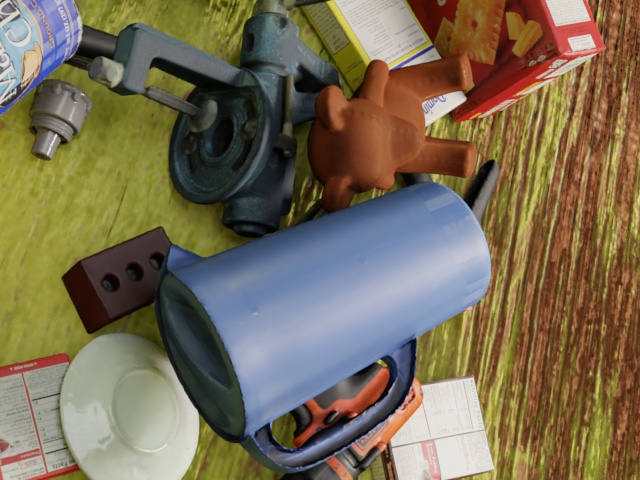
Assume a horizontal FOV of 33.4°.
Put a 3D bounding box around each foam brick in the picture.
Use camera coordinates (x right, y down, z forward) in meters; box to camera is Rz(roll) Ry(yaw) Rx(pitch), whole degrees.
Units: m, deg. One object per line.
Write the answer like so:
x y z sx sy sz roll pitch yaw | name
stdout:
-0.154 0.031 0.845 0.078 0.051 0.053 -27 88 -34 | foam brick

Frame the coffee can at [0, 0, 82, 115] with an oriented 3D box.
-0.251 -0.135 0.755 0.102 0.103 0.140 45 48 -10 | coffee can

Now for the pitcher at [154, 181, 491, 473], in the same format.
0.011 0.053 0.804 0.242 0.145 0.149 -23 124 -25 | pitcher

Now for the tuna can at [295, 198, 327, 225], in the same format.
-0.006 0.001 0.919 0.033 0.086 0.086 39 58 -7 | tuna can

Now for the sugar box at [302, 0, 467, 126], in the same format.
0.060 -0.188 1.049 0.093 0.048 0.176 -33 96 -33 | sugar box

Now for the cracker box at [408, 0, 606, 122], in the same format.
0.166 -0.247 1.058 0.071 0.164 0.214 -16 82 -35 | cracker box

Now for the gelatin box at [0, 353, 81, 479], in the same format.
-0.214 0.135 0.789 0.073 0.030 0.089 -11 80 -34 | gelatin box

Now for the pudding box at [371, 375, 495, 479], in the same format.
0.095 0.173 0.952 0.113 0.039 0.090 -3 75 -32 | pudding box

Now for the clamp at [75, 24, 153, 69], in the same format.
-0.239 -0.180 0.875 0.209 0.036 0.164 -38 94 -38 | clamp

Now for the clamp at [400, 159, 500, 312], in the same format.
0.137 -0.013 1.038 0.120 0.039 0.171 -4 78 -25 | clamp

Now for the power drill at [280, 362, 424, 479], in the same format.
-0.031 0.126 0.869 0.187 0.057 0.184 48 66 -2 | power drill
